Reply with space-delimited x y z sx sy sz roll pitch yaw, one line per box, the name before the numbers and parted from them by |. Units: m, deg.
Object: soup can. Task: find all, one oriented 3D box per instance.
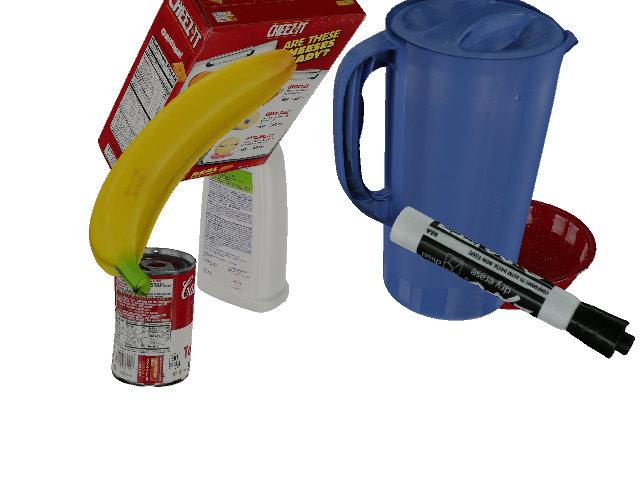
soup can | -0.141 0.064 0.894 0.068 0.102 0.068 5 15 -1

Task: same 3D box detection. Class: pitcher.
pitcher | 0.099 -0.060 0.831 0.149 0.243 0.144 16 35 20

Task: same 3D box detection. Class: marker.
marker | 0.088 0.019 0.494 0.121 0.020 0.020 29 10 18

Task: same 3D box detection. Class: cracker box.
cracker box | -0.083 -0.141 0.930 0.163 0.072 0.214 -15 -25 -39

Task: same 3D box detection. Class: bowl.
bowl | 0.184 0.019 1.042 0.162 0.055 0.162 -1 33 0

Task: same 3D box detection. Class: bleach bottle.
bleach bottle | -0.074 -0.056 1.120 0.103 0.251 0.068 18 27 23

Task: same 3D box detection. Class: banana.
banana | -0.082 -0.046 0.624 0.070 0.197 0.037 15 -34 19
